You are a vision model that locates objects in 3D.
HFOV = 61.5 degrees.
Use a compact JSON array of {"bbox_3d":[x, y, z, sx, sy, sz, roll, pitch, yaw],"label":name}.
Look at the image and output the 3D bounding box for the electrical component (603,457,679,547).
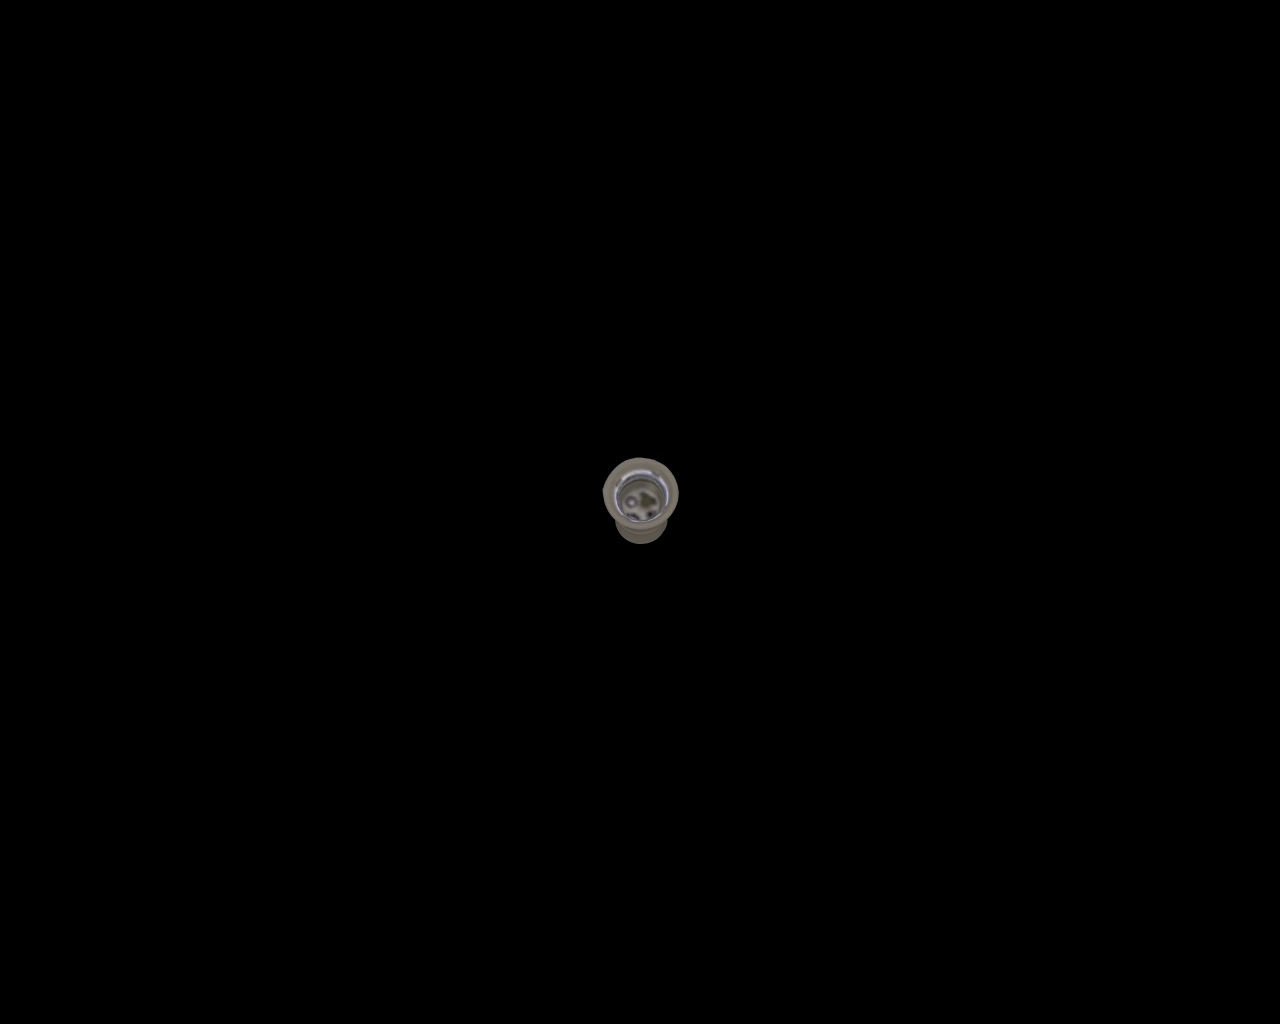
[{"bbox_3d":[0.001,-0.003,0.650,0.044,0.044,0.065,0,-16,0],"label":"electrical component"}]
